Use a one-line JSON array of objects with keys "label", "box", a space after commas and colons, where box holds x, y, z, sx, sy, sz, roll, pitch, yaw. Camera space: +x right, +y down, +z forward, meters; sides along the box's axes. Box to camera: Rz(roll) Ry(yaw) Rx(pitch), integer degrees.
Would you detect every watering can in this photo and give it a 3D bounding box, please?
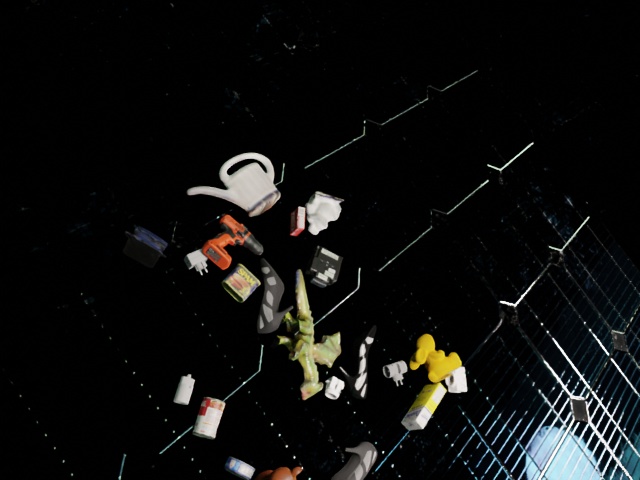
[{"label": "watering can", "box": [-0.280, -0.176, 1.814, 0.353, 0.102, 0.224, -39, 90, -36]}]

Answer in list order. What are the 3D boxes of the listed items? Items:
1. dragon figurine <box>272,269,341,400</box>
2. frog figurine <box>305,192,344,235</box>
[{"label": "dragon figurine", "box": [-0.025, 0.324, 1.747, 0.240, 0.121, 0.419, 32, 57, -33]}, {"label": "frog figurine", "box": [0.006, -0.098, 1.953, 0.137, 0.124, 0.158, 14, 98, -32]}]
